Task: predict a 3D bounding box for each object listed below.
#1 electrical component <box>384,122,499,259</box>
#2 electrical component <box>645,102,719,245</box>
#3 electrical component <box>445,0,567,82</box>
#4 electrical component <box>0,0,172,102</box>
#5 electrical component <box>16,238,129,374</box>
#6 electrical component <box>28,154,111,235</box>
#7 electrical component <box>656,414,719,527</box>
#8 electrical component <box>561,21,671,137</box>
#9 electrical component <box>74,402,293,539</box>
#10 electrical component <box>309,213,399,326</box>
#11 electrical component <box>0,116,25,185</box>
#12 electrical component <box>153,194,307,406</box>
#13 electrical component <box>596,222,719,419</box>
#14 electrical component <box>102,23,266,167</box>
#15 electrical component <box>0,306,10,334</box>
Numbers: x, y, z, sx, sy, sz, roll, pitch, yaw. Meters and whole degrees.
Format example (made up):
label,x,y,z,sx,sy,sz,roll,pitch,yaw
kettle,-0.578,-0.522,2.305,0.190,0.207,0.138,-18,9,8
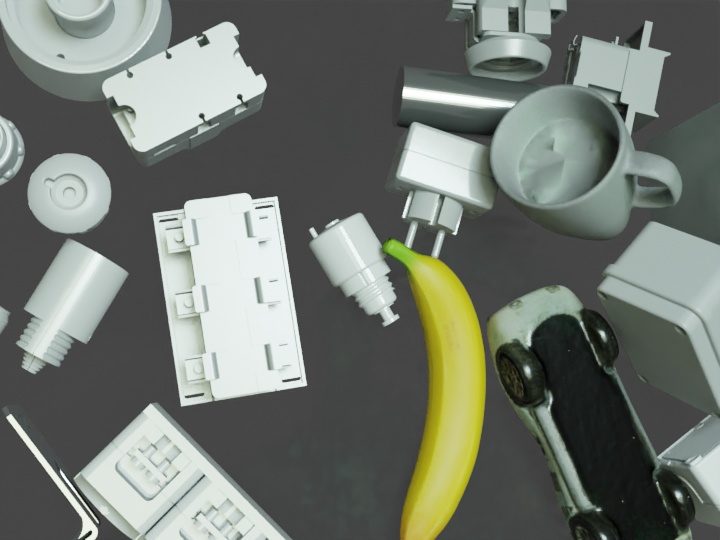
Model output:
label,x,y,z,sx,sy,sz,roll,pitch,yaw
electrical component,0.050,-0.046,0.699,0.066,0.047,0.076,18,82,-6
electrical component,0.241,-0.054,0.676,0.062,0.150,0.089,-2,84,-8
electrical component,0.097,-0.159,0.714,0.078,0.058,0.057,2,81,-8
electrical component,-0.173,-0.165,0.672,0.108,0.060,0.108,1,84,-8
electrical component,-0.181,0.026,0.658,0.043,0.043,0.081,30,80,-4
electrical component,-0.175,-0.042,0.657,0.048,0.062,0.048,1,83,-9
electrical component,0.255,0.122,0.704,0.096,0.062,0.061,-36,90,-10
electrical component,0.169,-0.127,0.729,0.064,0.042,0.081,14,81,-5
electrical component,-0.092,0.153,0.634,0.062,0.089,0.150,-45,91,-11
electrical component,0.000,0.000,0.690,0.040,0.040,0.078,-31,90,-11
electrical component,-0.232,-0.077,0.652,0.048,0.062,0.048,1,83,-9
electrical component,-0.080,0.017,0.665,0.079,0.063,0.121,-8,85,-9
electrical component,0.206,0.033,0.676,0.057,0.078,0.113,-47,132,-13
electrical component,-0.110,-0.108,0.677,0.089,0.056,0.050,-29,89,-11
electrical component,-0.244,0.038,0.647,0.045,0.045,0.055,33,80,-4
